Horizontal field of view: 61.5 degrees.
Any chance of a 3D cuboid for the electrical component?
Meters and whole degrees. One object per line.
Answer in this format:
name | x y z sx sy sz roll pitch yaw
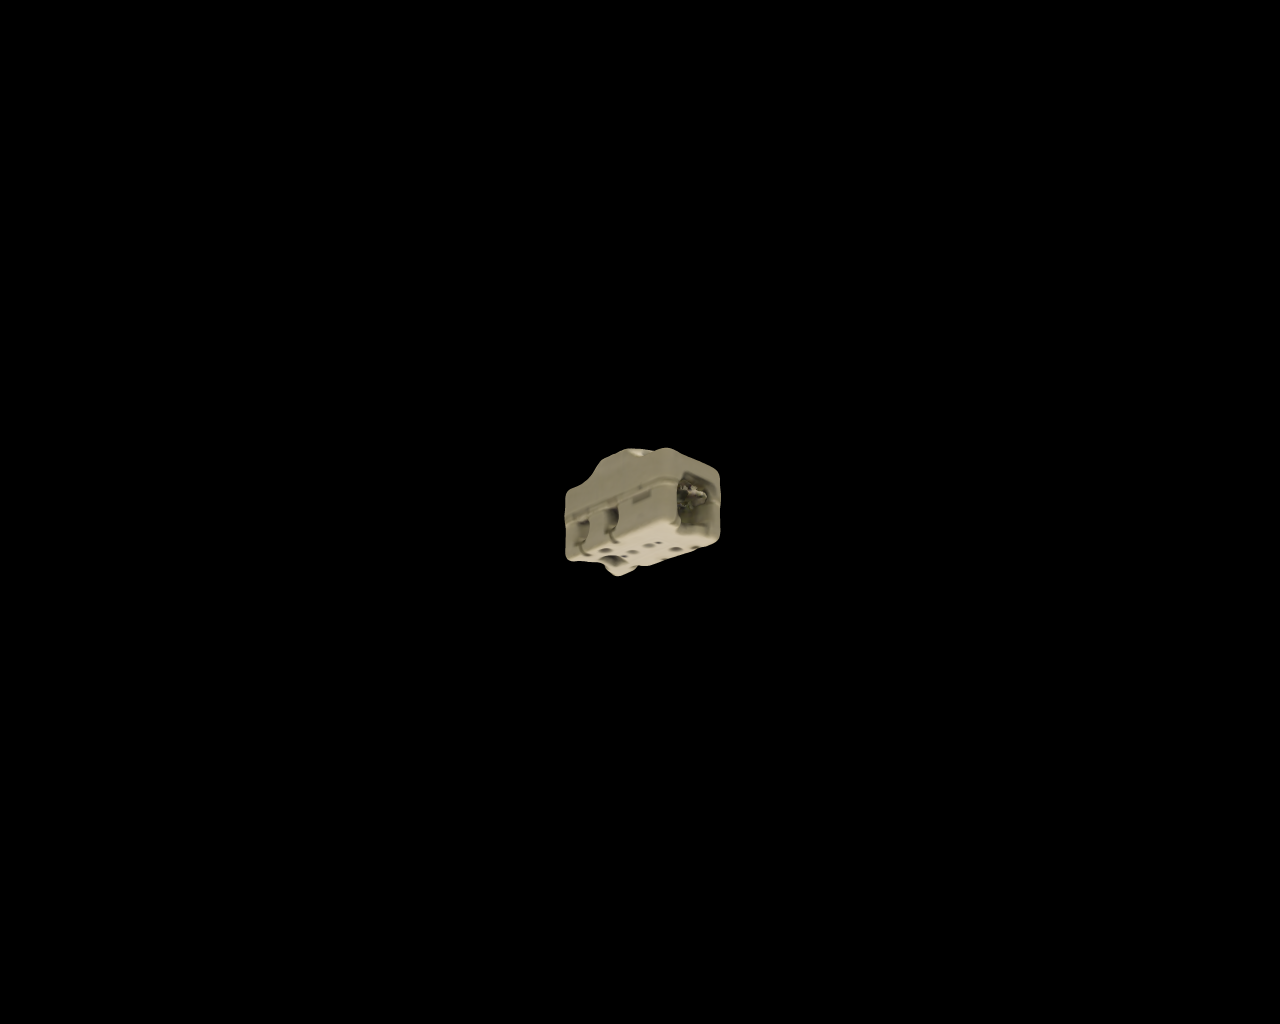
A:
electrical component | 0.001 -0.003 0.650 0.050 0.056 0.089 22 -31 -40
